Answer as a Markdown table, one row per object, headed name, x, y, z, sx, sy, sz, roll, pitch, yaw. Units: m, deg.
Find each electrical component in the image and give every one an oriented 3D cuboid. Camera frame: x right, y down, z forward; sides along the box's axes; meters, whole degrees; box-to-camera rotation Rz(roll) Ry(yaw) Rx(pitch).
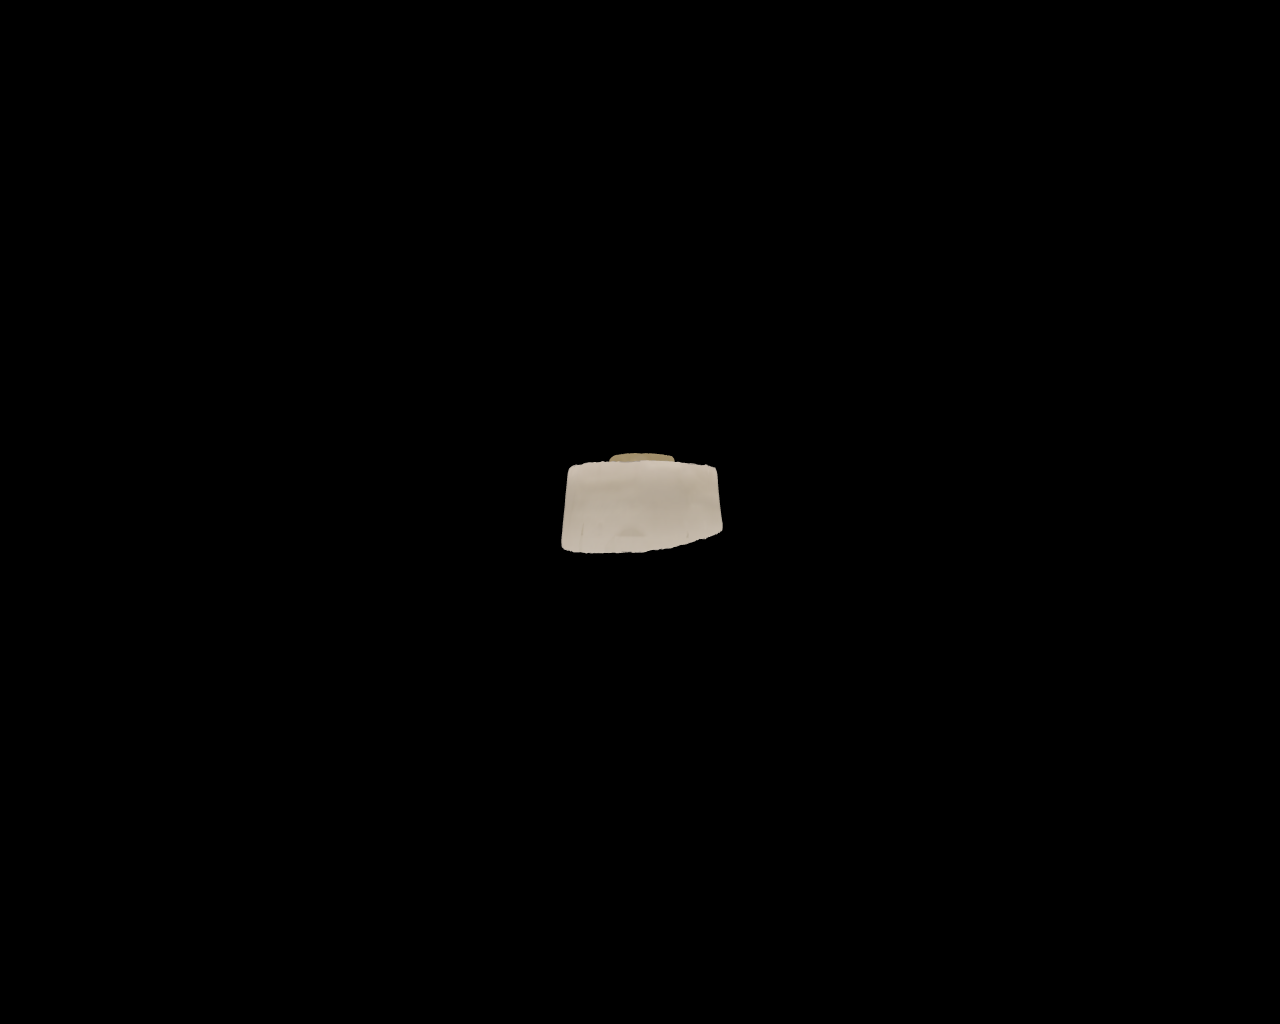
| name | x | y | z | sx | sy | sz | roll | pitch | yaw |
| --- | --- | --- | --- | --- | --- | --- | --- | --- | --- |
| electrical component | 0.001 | -0.003 | 0.650 | 0.099 | 0.064 | 0.099 | 0 | -3 | 0 |
